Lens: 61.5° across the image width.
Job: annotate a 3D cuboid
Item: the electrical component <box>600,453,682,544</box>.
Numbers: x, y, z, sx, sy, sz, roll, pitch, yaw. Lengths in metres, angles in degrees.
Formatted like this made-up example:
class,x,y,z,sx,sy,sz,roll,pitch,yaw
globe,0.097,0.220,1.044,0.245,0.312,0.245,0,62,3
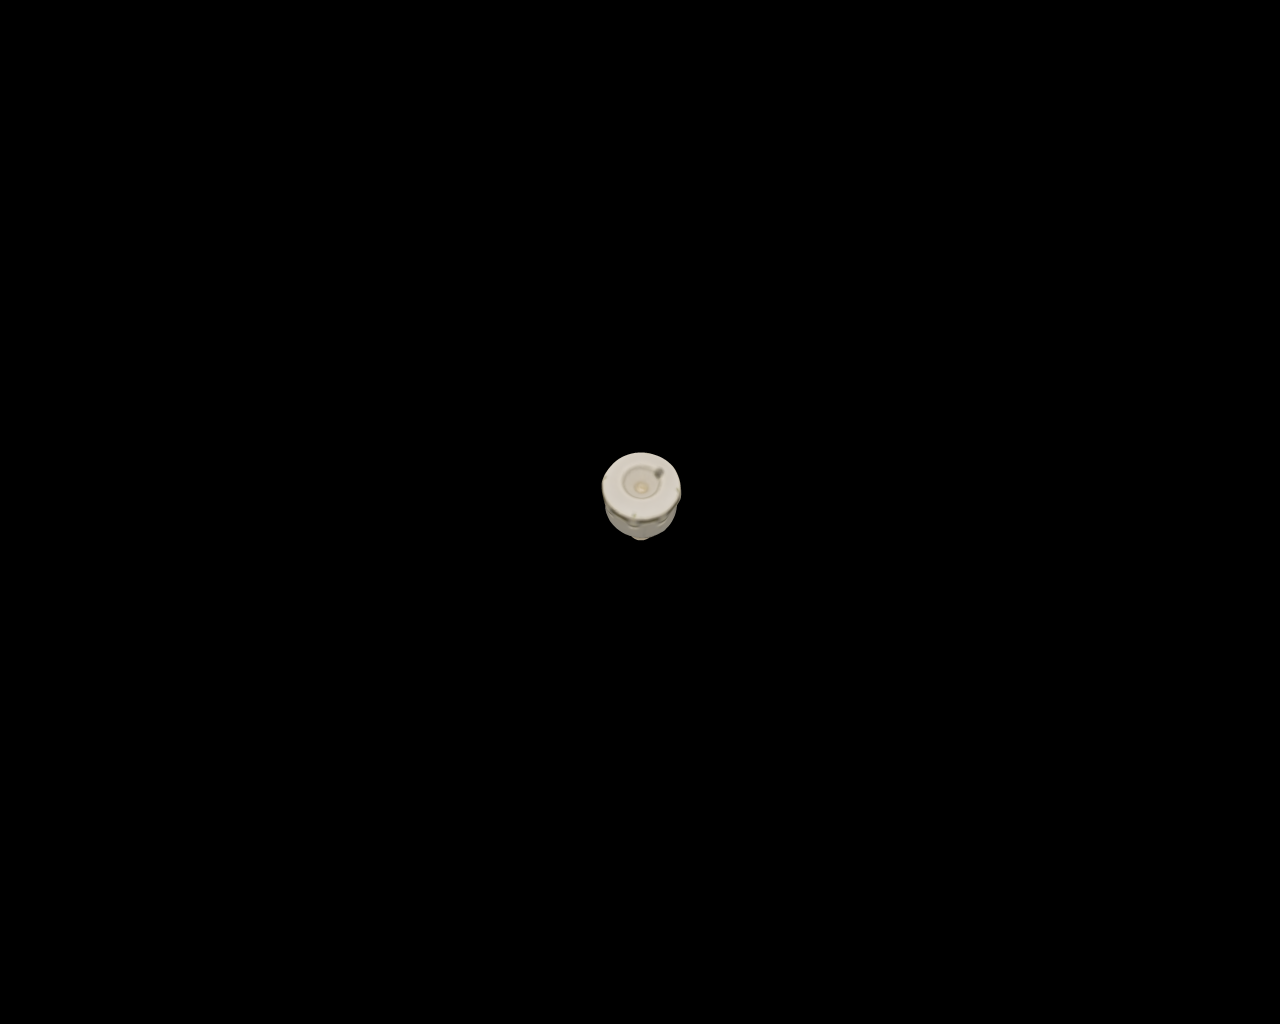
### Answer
class,x,y,z,sx,sy,sz,roll,pitch,yaw
electrical component,0.001,-0.003,0.650,0.048,0.048,0.062,0,-30,0
